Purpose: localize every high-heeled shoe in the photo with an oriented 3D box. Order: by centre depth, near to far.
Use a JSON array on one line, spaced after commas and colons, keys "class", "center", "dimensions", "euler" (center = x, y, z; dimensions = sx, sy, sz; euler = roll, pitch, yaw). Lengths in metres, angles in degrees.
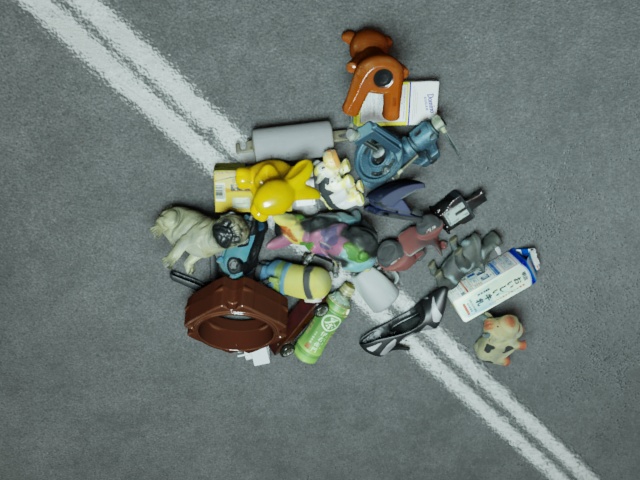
[{"class": "high-heeled shoe", "center": [0.202, 0.195, 1.323], "dimensions": [0.145, 0.086, 0.248], "euler": [15, 119, -19]}]

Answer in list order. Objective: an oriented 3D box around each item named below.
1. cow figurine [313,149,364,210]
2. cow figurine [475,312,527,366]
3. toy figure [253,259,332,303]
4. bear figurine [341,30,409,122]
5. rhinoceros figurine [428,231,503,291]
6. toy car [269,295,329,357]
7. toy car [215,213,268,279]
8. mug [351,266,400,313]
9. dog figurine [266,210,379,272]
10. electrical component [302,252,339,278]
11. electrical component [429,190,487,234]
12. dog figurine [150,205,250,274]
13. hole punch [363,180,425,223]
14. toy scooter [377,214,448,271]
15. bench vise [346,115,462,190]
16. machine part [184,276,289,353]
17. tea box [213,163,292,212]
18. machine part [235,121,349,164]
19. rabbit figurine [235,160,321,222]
[{"class": "cow figurine", "center": [0.027, -0.129, 1.165], "dimensions": [0.098, 0.068, 0.167], "euler": [-16, 142, 21]}, {"class": "cow figurine", "center": [0.445, 0.243, 1.345], "dimensions": [0.127, 0.085, 0.194], "euler": [5, 145, -4]}, {"class": "toy figure", "center": [-0.062, 0.089, 1.229], "dimensions": [0.180, 0.082, 0.089], "euler": [17, 145, 15]}, {"class": "bear figurine", "center": [0.097, -0.334, 1.062], "dimensions": [0.120, 0.196, 0.131], "euler": [3, 124, -13]}, {"class": "rhinoceros figurine", "center": [0.353, 0.049, 1.295], "dimensions": [0.190, 0.073, 0.112], "euler": [-44, 108, 11]}, {"class": "toy car", "center": [-0.053, 0.195, 1.298], "dimensions": [0.053, 0.089, 0.202], "euler": [19, 113, -50]}, {"class": "toy car", "center": [-0.188, 0.006, 1.203], "dimensions": [0.103, 0.109, 0.161], "euler": [21, 102, 12]}, {"class": "mug", "center": [0.136, 0.102, 1.291], "dimensions": [0.109, 0.081, 0.107], "euler": [-46, 104, -10]}, {"class": "dog figurine", "center": [-0.002, -0.004, 1.184], "dimensions": [0.219, 0.192, 0.108], "euler": [1, 119, -24]}, {"class": "electrical component", "center": [-0.004, 0.064, 1.274], "dimensions": [0.102, 0.045, 0.078], "euler": [29, 104, -16]}, {"class": "electrical component", "center": [0.325, -0.078, 1.255], "dimensions": [0.119, 0.048, 0.074], "euler": [-39, 111, 8]}, {"class": "dog figurine", "center": [-0.246, -0.034, 1.144], "dimensions": [0.191, 0.121, 0.172], "euler": [-29, 78, 16]}, {"class": "hole punch", "center": [0.166, -0.091, 1.190], "dimensions": [0.116, 0.142, 0.092], "euler": [5, 102, -14]}, {"class": "toy scooter", "center": [0.230, 0.019, 1.267], "dimensions": [0.184, 0.075, 0.135], "euler": [-40, 140, 24]}, {"class": "bench vise", "center": [0.147, -0.195, 1.116], "dimensions": [0.224, 0.129, 0.240], "euler": [-25, 154, 32]}, {"class": "machine part", "center": [-0.187, 0.176, 1.215], "dimensions": [0.201, 0.087, 0.200], "euler": [-31, 133, 31]}, {"class": "tea box", "center": [-0.145, -0.115, 1.175], "dimensions": [0.170, 0.068, 0.098], "euler": [0, 111, -8]}, {"class": "machine part", "center": [-0.058, -0.207, 1.143], "dimensions": [0.243, 0.079, 0.079], "euler": [-7, 112, -5]}, {"class": "rabbit figurine", "center": [-0.082, -0.092, 1.063], "dimensions": [0.162, 0.173, 0.121], "euler": [-12, 107, 2]}]
